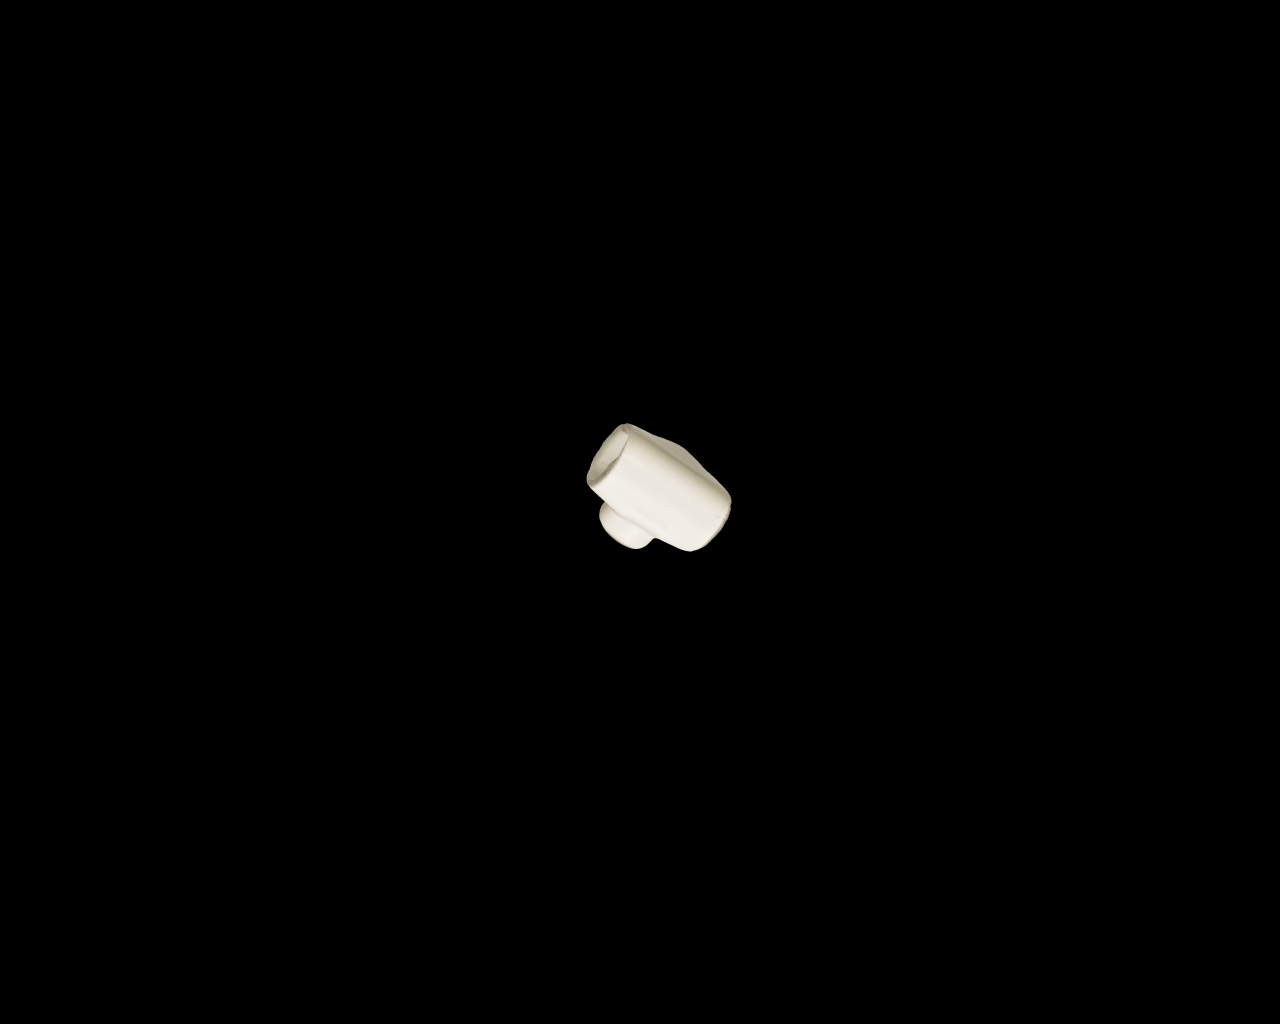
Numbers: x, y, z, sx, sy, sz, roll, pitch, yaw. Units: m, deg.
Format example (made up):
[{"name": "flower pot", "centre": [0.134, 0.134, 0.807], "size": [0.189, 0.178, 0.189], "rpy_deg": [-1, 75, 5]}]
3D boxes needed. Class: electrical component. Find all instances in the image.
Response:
[{"name": "electrical component", "centre": [0.001, -0.003, 0.650], "size": [0.077, 0.079, 0.043], "rpy_deg": [33, 29, -21]}]
